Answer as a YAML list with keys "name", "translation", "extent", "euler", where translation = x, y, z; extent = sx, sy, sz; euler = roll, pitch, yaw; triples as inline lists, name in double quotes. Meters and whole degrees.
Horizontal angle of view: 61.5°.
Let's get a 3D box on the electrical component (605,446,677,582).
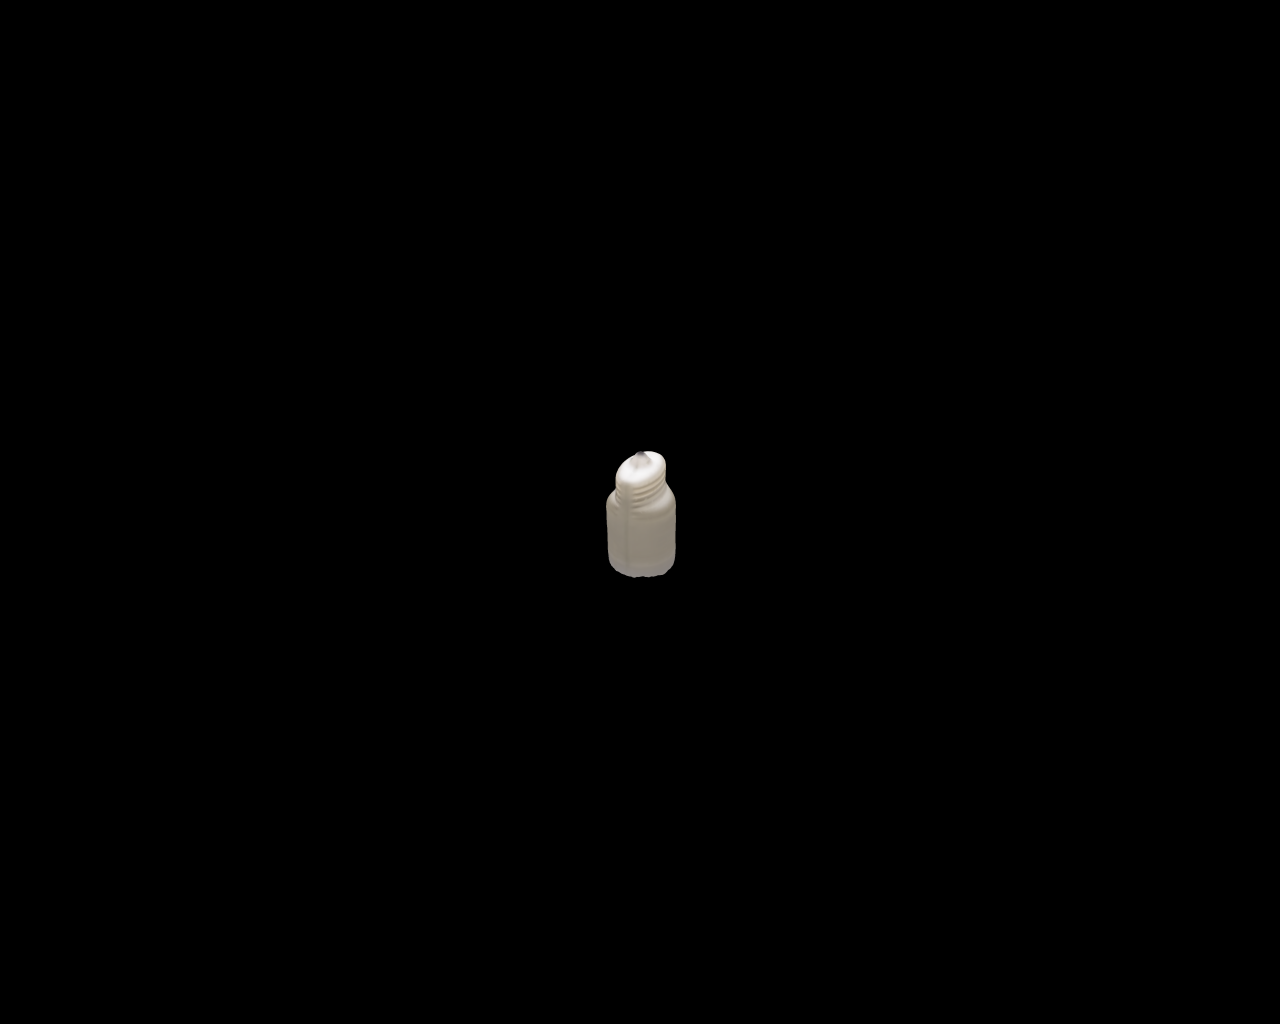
- name: "electrical component"
  translation: [0.001, -0.003, 0.650]
  extent: [0.043, 0.080, 0.043]
  euler: [0, 33, 0]
